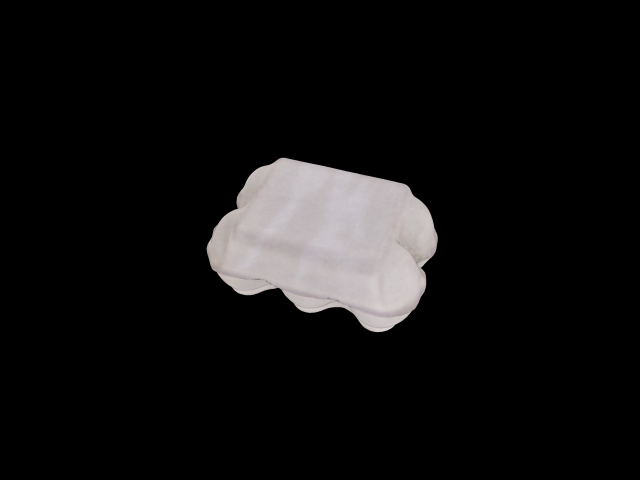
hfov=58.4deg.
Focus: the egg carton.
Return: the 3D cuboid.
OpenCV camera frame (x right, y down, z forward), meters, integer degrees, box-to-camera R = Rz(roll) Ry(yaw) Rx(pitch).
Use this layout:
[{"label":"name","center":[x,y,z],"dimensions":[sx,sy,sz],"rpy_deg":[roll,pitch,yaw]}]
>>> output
[{"label":"egg carton","center":[0.004,0.001,0.400],"dimensions":[0.150,0.069,0.107],"rpy_deg":[13,47,13]}]
